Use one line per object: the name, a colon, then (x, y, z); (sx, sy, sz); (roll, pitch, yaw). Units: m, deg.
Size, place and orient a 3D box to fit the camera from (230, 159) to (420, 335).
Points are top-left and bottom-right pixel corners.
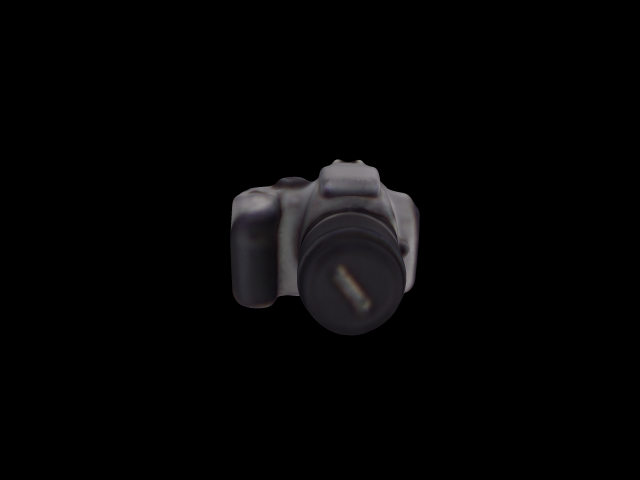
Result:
camera: (0.004, 0.001, 0.400); (0.143, 0.101, 0.137); (0, 17, 0)
